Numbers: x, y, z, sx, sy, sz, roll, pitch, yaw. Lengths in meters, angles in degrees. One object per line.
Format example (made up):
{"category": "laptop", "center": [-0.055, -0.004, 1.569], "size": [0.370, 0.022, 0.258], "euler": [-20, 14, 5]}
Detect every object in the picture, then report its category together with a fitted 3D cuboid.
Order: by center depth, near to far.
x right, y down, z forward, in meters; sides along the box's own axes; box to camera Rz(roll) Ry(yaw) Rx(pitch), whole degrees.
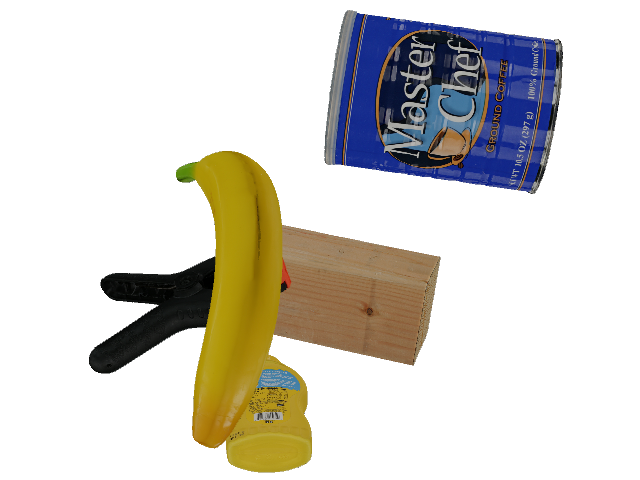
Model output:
{"category": "banana", "center": [-0.047, 0.015, 0.583], "size": [0.037, 0.198, 0.070], "euler": [19, -48, -28]}
{"category": "coffee can", "center": [0.079, -0.091, 0.705], "size": [0.140, 0.103, 0.103], "euler": [9, 0, 3]}
{"category": "clamp", "center": [-0.111, 0.054, 0.866], "size": [0.171, 0.039, 0.120], "euler": [-13, 38, 13]}
{"category": "wood block", "center": [0.009, 0.051, 1.094], "size": [0.206, 0.091, 0.090], "euler": [12, 22, 12]}
{"category": "mustard bottle", "center": [-0.063, 0.193, 1.263], "size": [0.096, 0.058, 0.191], "euler": [-3, 27, -3]}
